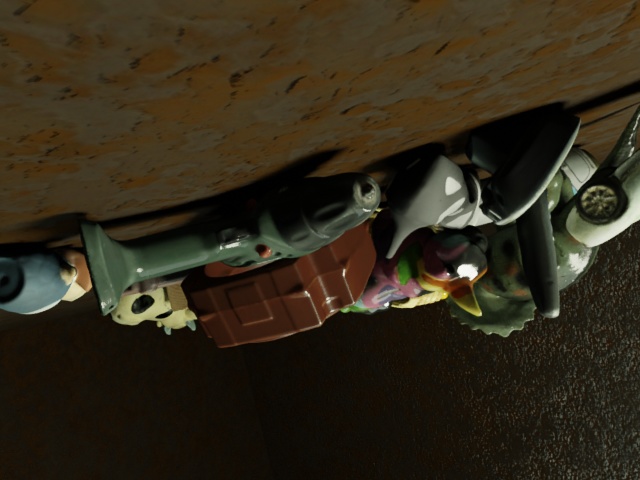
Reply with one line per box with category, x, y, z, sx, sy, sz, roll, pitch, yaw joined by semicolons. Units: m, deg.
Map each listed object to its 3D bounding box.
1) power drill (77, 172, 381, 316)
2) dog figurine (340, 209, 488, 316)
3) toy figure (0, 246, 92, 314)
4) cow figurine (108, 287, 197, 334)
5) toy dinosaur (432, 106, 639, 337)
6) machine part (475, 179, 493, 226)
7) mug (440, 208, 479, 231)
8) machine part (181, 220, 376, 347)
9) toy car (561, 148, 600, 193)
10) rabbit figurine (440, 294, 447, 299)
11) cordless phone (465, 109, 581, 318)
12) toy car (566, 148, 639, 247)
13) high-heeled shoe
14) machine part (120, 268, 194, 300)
power drill;-0.087;-0.004;0.446;0.207;0.086;0.232;-21;-177;-26
dog figurine;0.112;0.045;0.691;0.191;0.108;0.219;-41;-159;-2
toy figure;-0.249;0.033;0.496;0.064;0.057;0.154;24;180;2
cow figurine;-0.271;0.098;0.887;0.086;0.127;0.195;-12;175;18
toy dinosaur;0.273;0.011;0.690;0.131;0.192;0.404;-18;168;-21
machine part;0.325;-0.077;0.945;0.243;0.079;0.079;-14;177;9
mug;0.217;-0.043;0.864;0.081;0.109;0.107;-8;166;12
machine part;-0.043;0.037;0.640;0.201;0.087;0.201;-16;-161;22
toy car;0.362;-0.090;0.800;0.103;0.109;0.161;-41;152;25
rabbit figurine;0.245;0.046;0.983;0.162;0.122;0.173;16;140;-22
cordless phone;0.196;-0.014;0.494;0.089;0.184;0.146;-10;178;12
toy car;0.291;-0.073;0.449;0.073;0.056;0.201;-24;157;-52
high-heeled shoe;0.139;-0.071;0.580;0.249;0.086;0.145;-41;159;-44
machine part;-0.215;0.039;0.729;0.179;0.056;0.179;-15;178;0
